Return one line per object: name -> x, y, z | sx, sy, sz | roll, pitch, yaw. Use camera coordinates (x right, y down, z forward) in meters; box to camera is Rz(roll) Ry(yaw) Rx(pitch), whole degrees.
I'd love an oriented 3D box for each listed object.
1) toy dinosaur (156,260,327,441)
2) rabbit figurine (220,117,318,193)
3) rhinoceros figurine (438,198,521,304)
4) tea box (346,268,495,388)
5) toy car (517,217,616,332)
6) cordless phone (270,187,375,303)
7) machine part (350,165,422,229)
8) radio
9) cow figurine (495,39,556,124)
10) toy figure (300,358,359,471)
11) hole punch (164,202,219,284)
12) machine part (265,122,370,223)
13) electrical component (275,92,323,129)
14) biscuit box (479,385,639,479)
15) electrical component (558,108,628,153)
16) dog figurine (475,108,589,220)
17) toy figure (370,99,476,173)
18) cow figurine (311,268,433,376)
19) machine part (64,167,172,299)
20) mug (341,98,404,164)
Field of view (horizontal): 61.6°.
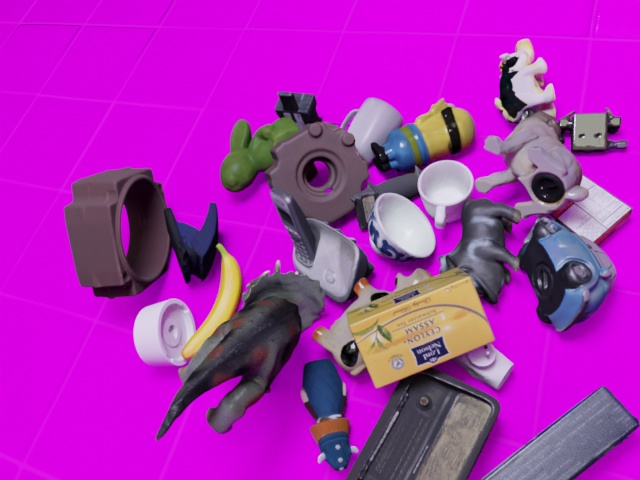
toy dinosaur -> -0.082, 0.131, 0.726 | 0.131, 0.405, 0.192 | 33, 94, 0
rabbit figurine -> -0.115, -0.161, 0.996 | 0.170, 0.121, 0.159 | -27, 51, -3
rhinoceros figurine -> 0.236, 0.028, 0.801 | 0.112, 0.073, 0.190 | 13, 78, 8
tea box -> 0.130, 0.114, 0.716 | 0.170, 0.068, 0.098 | -24, 98, 2
toy car -> 0.357, 0.046, 0.763 | 0.103, 0.109, 0.162 | -1, 47, -10
cordless phone -> -0.002, -0.002, 0.828 | 0.089, 0.184, 0.147 | -43, 46, -15
machine part -> 0.120, -0.073, 0.911 | 0.139, 0.084, 0.039 | -27, 33, -9
radio -> 0.128, 0.285, 0.703 | 0.131, 0.073, 0.229 | 25, 70, 26
cow figurine -> 0.354, -0.281, 0.959 | 0.098, 0.068, 0.167 | -14, 58, 16
toy figure -> 0.013, 0.249, 0.769 | 0.064, 0.057, 0.154 | -19, 63, 13
hole punch -> -0.212, 0.005, 0.934 | 0.092, 0.142, 0.116 | -12, 67, -20
machine part -> -0.003, -0.111, 0.915 | 0.179, 0.179, 0.056 | -35, 16, -4
electrical component -> -0.047, -0.254, 1.030 | 0.075, 0.119, 0.048 | 8, 65, 23
biscuit box -> 0.296, 0.267, 0.670 | 0.203, 0.059, 0.063 | -36, 64, -4
electrical component -> 0.448, -0.182, 0.889 | 0.102, 0.045, 0.078 | -5, 89, 17
dog figurine -> 0.356, -0.130, 0.830 | 0.172, 0.121, 0.190 | 40, 54, 23
toy figure -> 0.183, -0.170, 0.939 | 0.180, 0.082, 0.089 | -26, 69, -4
cow figurine -> 0.099, 0.119, 0.799 | 0.195, 0.085, 0.127 | -45, 61, -8
machine part -> -0.332, -0.016, 0.915 | 0.087, 0.201, 0.201 | -3, 106, 10
mug -> 0.081, -0.197, 0.985 | 0.110, 0.080, 0.107 | 26, 78, 30
